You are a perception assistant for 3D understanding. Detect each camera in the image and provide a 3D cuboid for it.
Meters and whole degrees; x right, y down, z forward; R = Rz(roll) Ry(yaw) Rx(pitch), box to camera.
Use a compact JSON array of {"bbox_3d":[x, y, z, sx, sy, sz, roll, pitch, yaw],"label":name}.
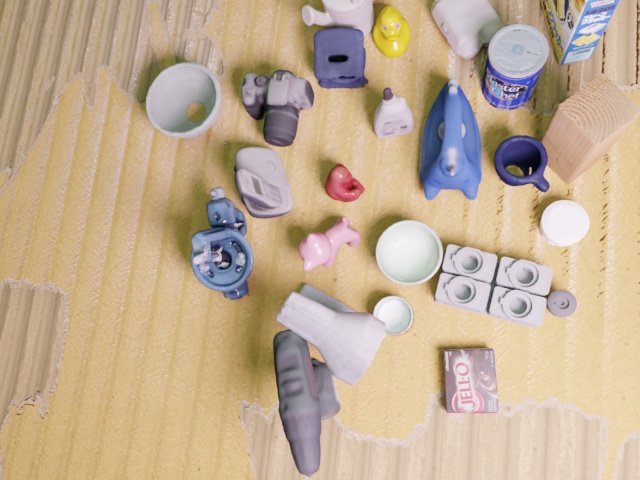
[{"bbox_3d":[-0.094,-0.267,1.164,0.143,0.101,0.137,5,79,12],"label":"camera"}]

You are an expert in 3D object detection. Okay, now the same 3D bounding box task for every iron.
[{"bbox_3d":[0.245,-0.209,1.068,0.118,0.141,0.258,0,78,11],"label":"iron"}]

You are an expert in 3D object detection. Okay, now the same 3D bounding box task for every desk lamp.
[{"bbox_3d":[0.014,0.156,0.994,0.203,0.214,0.118,28,84,15],"label":"desk lamp"}]

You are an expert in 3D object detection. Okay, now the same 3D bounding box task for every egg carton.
[{"bbox_3d":[0.292,-0.441,1.147,0.107,0.069,0.150,-29,74,3],"label":"egg carton"}]

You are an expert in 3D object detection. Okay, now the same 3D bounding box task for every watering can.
[{"bbox_3d":[0.046,-0.483,1.137,0.100,0.194,0.173,33,85,16],"label":"watering can"}]

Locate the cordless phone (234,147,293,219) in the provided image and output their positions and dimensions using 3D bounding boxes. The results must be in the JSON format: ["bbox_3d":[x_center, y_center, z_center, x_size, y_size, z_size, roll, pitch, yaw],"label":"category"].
[{"bbox_3d":[-0.123,-0.124,1.094,0.094,0.185,0.147,-20,75,6],"label":"cordless phone"}]

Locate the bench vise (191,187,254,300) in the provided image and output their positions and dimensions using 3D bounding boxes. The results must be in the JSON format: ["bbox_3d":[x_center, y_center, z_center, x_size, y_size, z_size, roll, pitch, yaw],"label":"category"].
[{"bbox_3d":[-0.202,0.001,1.064,0.121,0.220,0.207,-27,74,4],"label":"bench vise"}]

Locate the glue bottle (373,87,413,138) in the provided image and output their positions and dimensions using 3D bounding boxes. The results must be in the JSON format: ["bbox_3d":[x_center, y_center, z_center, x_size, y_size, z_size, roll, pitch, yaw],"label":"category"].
[{"bbox_3d":[0.134,-0.244,1.079,0.078,0.173,0.037,-9,76,9],"label":"glue bottle"}]

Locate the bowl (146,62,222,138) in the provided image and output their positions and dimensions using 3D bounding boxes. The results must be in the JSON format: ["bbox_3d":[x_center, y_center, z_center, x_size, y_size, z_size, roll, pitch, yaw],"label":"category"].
[{"bbox_3d":[-0.277,-0.285,1.215,0.167,0.075,0.167,-2,78,10],"label":"bowl"}]

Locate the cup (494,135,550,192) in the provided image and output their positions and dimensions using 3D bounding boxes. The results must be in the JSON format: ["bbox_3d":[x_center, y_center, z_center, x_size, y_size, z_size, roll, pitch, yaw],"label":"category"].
[{"bbox_3d":[0.372,-0.125,1.051,0.091,0.095,0.117,-38,74,1],"label":"cup"}]

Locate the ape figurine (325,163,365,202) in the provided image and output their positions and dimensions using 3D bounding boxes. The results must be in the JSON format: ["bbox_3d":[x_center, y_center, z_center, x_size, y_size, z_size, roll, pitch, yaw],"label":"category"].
[{"bbox_3d":[0.043,-0.115,1.110,0.076,0.092,0.078,-12,76,8],"label":"ape figurine"}]

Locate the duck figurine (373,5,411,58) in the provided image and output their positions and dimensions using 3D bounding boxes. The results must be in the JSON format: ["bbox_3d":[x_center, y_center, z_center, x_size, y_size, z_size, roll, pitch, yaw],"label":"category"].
[{"bbox_3d":[0.144,-0.437,1.165,0.077,0.086,0.104,-8,77,9],"label":"duck figurine"}]

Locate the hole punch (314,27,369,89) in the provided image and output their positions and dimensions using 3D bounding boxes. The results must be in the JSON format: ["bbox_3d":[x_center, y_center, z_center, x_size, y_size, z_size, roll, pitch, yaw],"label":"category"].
[{"bbox_3d":[0.042,-0.369,1.166,0.108,0.091,0.101,1,78,11],"label":"hole punch"}]

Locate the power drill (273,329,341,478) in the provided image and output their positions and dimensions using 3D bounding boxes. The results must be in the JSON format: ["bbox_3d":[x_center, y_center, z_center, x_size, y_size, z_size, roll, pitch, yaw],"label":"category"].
[{"bbox_3d":[-0.022,0.269,0.979,0.075,0.208,0.229,-16,75,7],"label":"power drill"}]

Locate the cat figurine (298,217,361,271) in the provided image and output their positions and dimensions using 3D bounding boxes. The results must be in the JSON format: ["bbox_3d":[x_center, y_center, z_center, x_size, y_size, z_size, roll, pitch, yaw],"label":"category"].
[{"bbox_3d":[0.010,0.004,1.077,0.128,0.118,0.067,-42,74,0],"label":"cat figurine"}]
